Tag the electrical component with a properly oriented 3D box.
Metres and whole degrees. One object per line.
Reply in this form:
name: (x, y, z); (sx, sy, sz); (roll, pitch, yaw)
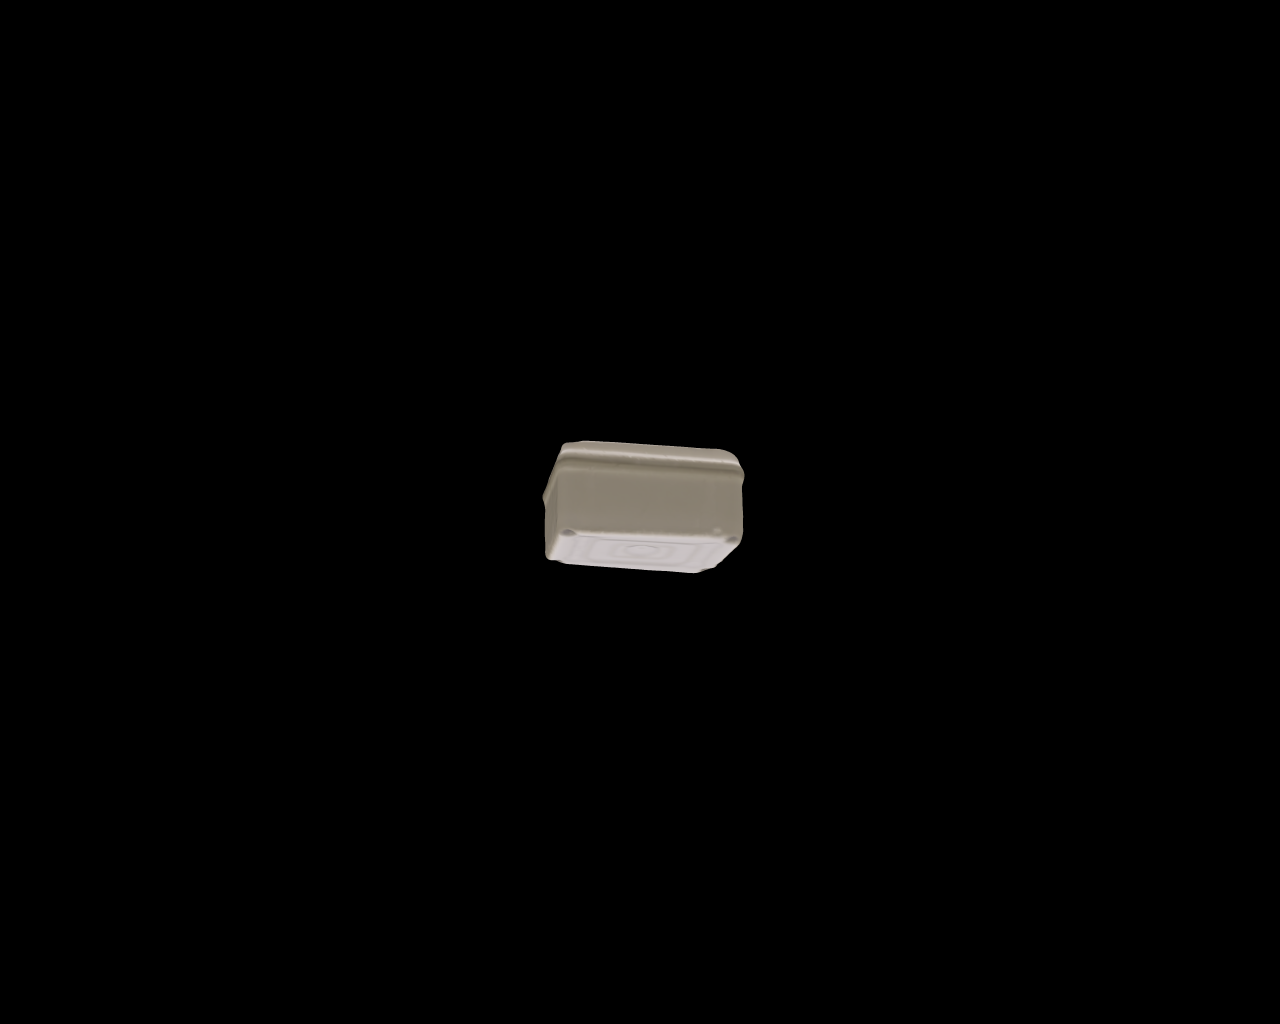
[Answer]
electrical component: (0.001, -0.003, 0.650); (0.113, 0.057, 0.078); (4, -19, -12)
